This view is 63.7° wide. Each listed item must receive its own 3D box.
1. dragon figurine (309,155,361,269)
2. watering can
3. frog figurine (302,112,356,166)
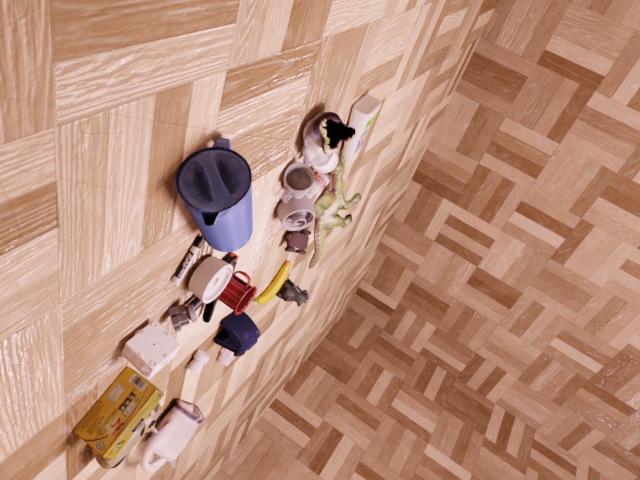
[{"bbox_3d":[0.005,-0.088,1.739,0.241,0.123,0.409,16,99,-59],"label":"dragon figurine"},{"bbox_3d":[-0.456,0.620,1.619,0.227,0.104,0.341,-54,164,-21],"label":"watering can"},{"bbox_3d":[-0.004,-0.265,1.361,0.158,0.121,0.140,-11,-135,57],"label":"frog figurine"}]
